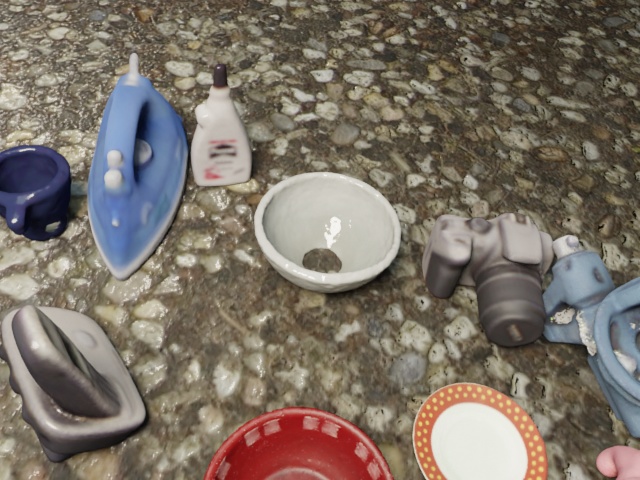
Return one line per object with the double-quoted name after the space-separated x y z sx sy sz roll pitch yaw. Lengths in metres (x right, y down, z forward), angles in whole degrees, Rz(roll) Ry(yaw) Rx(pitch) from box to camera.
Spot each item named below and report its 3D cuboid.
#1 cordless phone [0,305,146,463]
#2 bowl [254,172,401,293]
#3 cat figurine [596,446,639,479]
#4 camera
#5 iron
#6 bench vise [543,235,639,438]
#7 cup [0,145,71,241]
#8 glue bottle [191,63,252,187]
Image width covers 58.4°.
-0.221 0.091 0.482 0.094 0.185 0.147 -28 58 -28 "cordless phone"
0.006 0.002 0.664 0.167 0.075 0.167 4 49 -4 "bowl"
0.277 0.220 0.484 0.067 0.118 0.128 30 52 18 "cat figurine"
0.196 0.040 0.641 0.143 0.101 0.137 8 49 -1 "camera"
-0.223 -0.096 0.673 0.119 0.141 0.258 0 49 -8 "iron"
0.298 0.065 0.553 0.122 0.220 0.207 -29 58 -28 "bench vise"
-0.319 -0.035 0.638 0.092 0.095 0.117 -4 50 -11 "cup"
-0.122 -0.140 0.705 0.078 0.173 0.037 -10 51 -16 "glue bottle"
